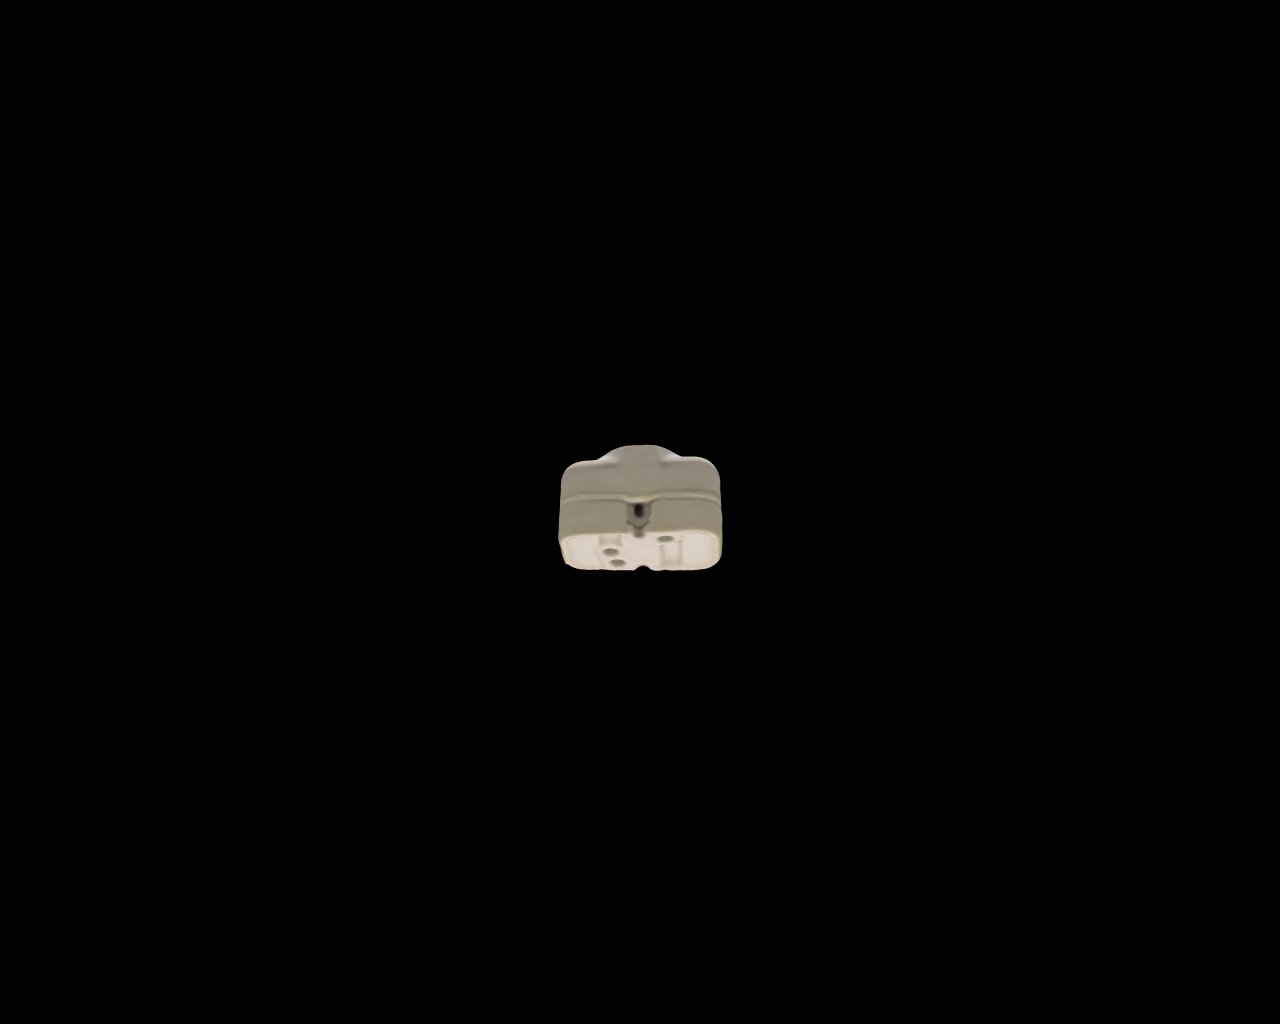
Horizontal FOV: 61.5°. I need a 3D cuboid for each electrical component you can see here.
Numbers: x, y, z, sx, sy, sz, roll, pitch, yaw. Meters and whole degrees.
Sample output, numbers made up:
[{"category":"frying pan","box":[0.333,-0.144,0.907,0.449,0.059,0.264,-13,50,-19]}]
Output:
[{"category":"electrical component","box":[0.001,-0.003,0.650,0.095,0.059,0.053,-1,-28,2]}]
